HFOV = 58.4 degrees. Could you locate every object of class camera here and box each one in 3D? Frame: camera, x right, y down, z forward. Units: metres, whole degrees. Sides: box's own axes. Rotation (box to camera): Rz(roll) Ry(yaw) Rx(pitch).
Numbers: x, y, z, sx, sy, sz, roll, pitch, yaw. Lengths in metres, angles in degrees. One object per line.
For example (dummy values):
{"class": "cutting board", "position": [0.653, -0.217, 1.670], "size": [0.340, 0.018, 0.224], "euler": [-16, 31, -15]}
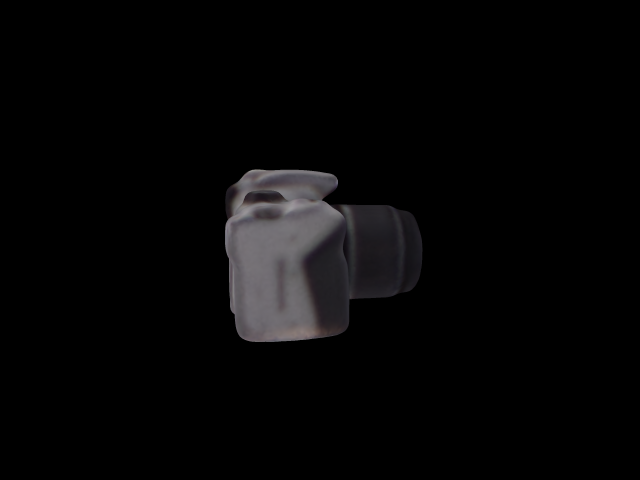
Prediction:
{"class": "camera", "position": [0.004, 0.001, 0.400], "size": [0.137, 0.101, 0.143], "euler": [-1, 7, -9]}
